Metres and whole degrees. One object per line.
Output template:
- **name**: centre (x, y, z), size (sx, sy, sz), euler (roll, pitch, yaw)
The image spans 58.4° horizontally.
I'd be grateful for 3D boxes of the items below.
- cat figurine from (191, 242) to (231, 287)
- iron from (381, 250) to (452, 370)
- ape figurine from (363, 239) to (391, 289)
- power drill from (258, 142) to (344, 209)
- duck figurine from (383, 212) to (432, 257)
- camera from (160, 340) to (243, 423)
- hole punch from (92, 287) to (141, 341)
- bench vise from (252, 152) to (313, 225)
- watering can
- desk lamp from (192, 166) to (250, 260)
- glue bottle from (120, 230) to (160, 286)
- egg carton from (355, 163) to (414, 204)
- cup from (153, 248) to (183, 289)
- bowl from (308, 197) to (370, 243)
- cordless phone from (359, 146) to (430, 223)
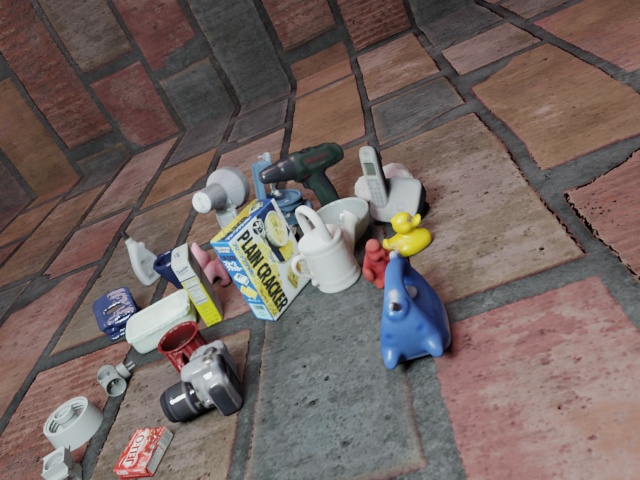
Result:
- **cat figurine**: centre (-0.288, 0.058, 1.457), size (0.127, 0.118, 0.067), euler (-9, 32, 31)
- **iron**: centre (0.144, 0.094, 0.986), size (0.118, 0.142, 0.258), euler (-19, 28, 15)
- **ape figurine**: centre (0.117, 0.040, 1.160), size (0.077, 0.092, 0.076), euler (-22, 28, 10)
- **power drill**: centre (-0.023, -0.140, 1.469), size (0.230, 0.209, 0.075), euler (-35, 28, -16)
- **duck figurine**: centre (0.177, -0.017, 1.213), size (0.104, 0.086, 0.077), euler (-24, 27, 5)
- **camera**: centre (-0.226, 0.264, 1.059), size (0.137, 0.101, 0.143), euler (-27, 27, -1)
- **hole punch**: centre (-0.515, 0.186, 1.463), size (0.109, 0.091, 0.100), euler (-31, 27, -9)
- **bench vise**: centre (-0.139, -0.103, 1.496), size (0.208, 0.220, 0.121), euler (-39, 30, -23)
- **watering can**: centre (0.010, 0.004, 1.205), size (0.100, 0.194, 0.173), euler (1, 38, 42)
- **desk lamp**: centre (-0.252, -0.070, 1.544), size (0.117, 0.214, 0.203), euler (-14, 30, 24)
- **glue bottle**: centre (-0.511, 0.043, 1.620), size (0.037, 0.173, 0.078), euler (1, 38, 42)
- **egg carton**: centre (0.162, -0.136, 1.454), size (0.150, 0.069, 0.107), euler (-25, 27, 4)
- **cup**: centre (-0.391, 0.080, 1.534), size (0.092, 0.095, 0.117), euler (-42, 31, -27)
- **bowl**: centre (0.049, -0.027, 1.356), size (0.167, 0.075, 0.167), euler (-21, 28, 12)
- **cordless phone**: centre (0.161, -0.131, 1.318), size (0.147, 0.185, 0.094), euler (4, 40, 45)
